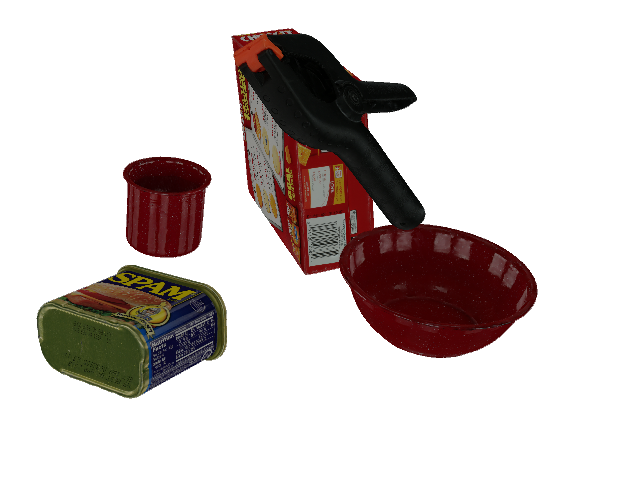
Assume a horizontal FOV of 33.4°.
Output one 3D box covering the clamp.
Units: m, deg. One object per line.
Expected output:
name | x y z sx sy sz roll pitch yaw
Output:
clamp | 0.014 -0.077 0.712 0.171 0.120 0.039 19 -42 -42

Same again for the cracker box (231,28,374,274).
cracker box | -0.018 -0.089 0.968 0.072 0.164 0.214 -10 25 -13

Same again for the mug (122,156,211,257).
mug | -0.170 -0.040 1.154 0.093 0.081 0.117 -3 30 -20

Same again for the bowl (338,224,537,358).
bowl | 0.092 0.048 0.872 0.162 0.055 0.162 5 29 -3

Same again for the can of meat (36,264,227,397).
can of meat | -0.129 0.061 0.729 0.102 0.057 0.083 13 22 31
